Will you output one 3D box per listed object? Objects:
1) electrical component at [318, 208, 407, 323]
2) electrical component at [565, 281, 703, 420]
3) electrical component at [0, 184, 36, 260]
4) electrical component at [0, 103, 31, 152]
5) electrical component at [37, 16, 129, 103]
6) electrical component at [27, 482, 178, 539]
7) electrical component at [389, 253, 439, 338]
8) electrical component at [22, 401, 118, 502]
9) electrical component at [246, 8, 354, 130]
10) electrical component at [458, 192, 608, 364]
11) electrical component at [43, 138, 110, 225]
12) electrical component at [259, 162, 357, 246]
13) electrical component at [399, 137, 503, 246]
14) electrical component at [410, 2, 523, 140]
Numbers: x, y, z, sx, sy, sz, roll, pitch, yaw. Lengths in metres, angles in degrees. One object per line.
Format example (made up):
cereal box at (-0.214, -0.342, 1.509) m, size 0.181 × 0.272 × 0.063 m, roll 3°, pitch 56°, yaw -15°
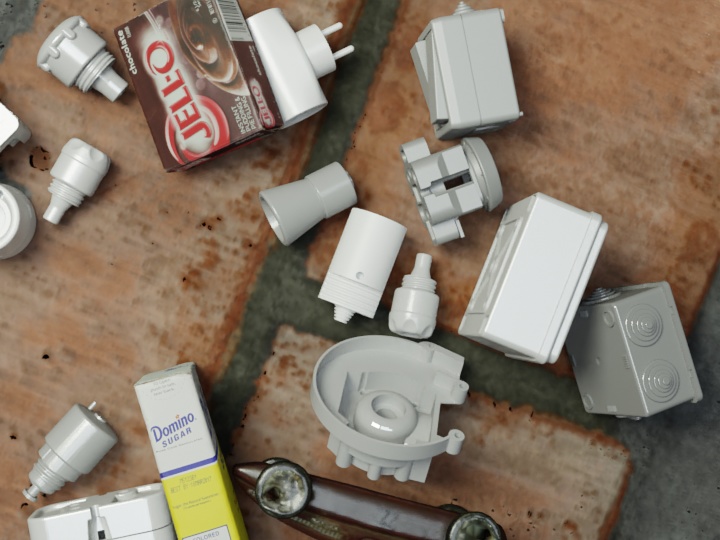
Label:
electrical component at (0.000, 0.000, 0.788) m, size 0.043 × 0.043 × 0.081 m, roll 21°, pitch 87°, yaw -6°
electrical component at (0.192, 0.059, 0.783) m, size 0.048 × 0.100 × 0.099 m, roll -17°, pitch 91°, yaw -20°
electrical component at (-0.261, -0.036, 0.757) m, size 0.055 × 0.047 × 0.055 m, roll 0°, pitch 89°, yaw -7°
electrical component at (-0.283, -0.113, 0.752) m, size 0.089 × 0.056 × 0.050 m, roll 44°, pitch 84°, yaw -4°
electrical component at (-0.195, -0.147, 0.769) m, size 0.062 × 0.048 × 0.048 m, roll 41°, pitch 85°, yaw -11°
electrical component at (-0.179, 0.191, 0.758) m, size 0.095 × 0.054 × 0.059 m, roll -10°, pitch 90°, yaw -7°
electrical component at (0.042, 0.018, 0.798) m, size 0.035 × 0.035 × 0.061 m, roll 13°, pitch 79°, yaw -6°
electrical component at (-0.208, 0.131, 0.763) m, size 0.040 × 0.040 × 0.078 m, roll 42°, pitch 84°, yaw -4°
electrical component at (-0.044, -0.154, 0.786) m, size 0.079 × 0.044 × 0.077 m, roll -27°, pitch 92°, yaw -6°
electrical component at (0.121, 0.007, 0.770) m, size 0.056 × 0.109 × 0.108 m, roll 22°, pitch 86°, yaw -3°
electrical component at (-0.207, -0.062, 0.770) m, size 0.035 × 0.035 × 0.061 m, roll 30°, pitch 88°, yaw -5°
electrical component at (-0.036, -0.051, 0.787) m, size 0.065 × 0.044 × 0.044 m, roll -28°, pitch 92°, yaw -11°
electrical component at (0.069, -0.064, 0.791) m, size 0.057 × 0.058 × 0.078 m, roll -20°, pitch 91°, yaw -4°
electrical component at (0.075, -0.148, 0.791) m, size 0.061 × 0.062 × 0.096 m, roll -11°, pitch 90°, yaw -7°
